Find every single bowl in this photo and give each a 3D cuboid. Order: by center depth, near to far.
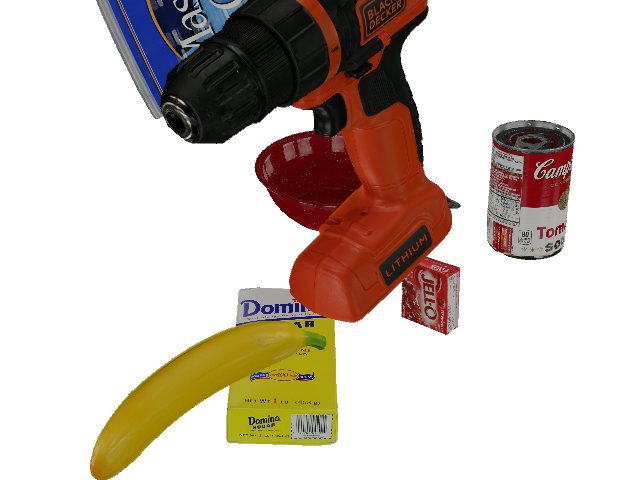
[{"bbox_3d":[0.013,-0.054,1.095,0.162,0.055,0.162,1,33,-1],"label":"bowl"}]

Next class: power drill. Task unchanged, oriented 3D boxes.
[{"bbox_3d":[0.007,-0.050,0.542,0.057,0.187,0.184,25,51,35],"label":"power drill"}]

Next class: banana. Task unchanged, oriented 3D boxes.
[{"bbox_3d":[-0.089,0.108,0.763,0.198,0.069,0.037,-29,39,-2],"label":"banana"}]

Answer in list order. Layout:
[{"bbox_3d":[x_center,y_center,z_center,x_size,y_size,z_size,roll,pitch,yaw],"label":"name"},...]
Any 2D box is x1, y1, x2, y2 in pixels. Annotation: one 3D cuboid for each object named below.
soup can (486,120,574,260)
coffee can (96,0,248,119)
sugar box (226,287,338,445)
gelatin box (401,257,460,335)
[{"bbox_3d":[0.177,-0.043,0.908,0.068,0.102,0.068,-1,27,0],"label":"soup can"},{"bbox_3d":[-0.073,-0.159,0.738,0.140,0.103,0.103,-25,1,-2],"label":"coffee can"},{"bbox_3d":[-0.032,0.107,0.948,0.093,0.048,0.176,2,34,-3],"label":"sugar box"},{"bbox_3d":[0.139,0.067,1.361,0.073,0.089,0.030,20,34,37],"label":"gelatin box"}]
